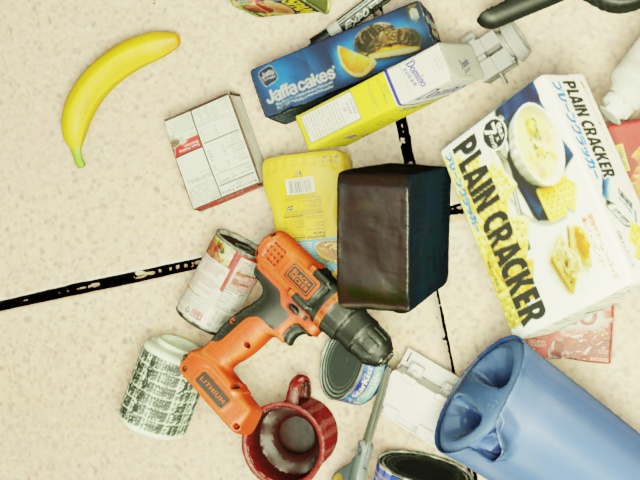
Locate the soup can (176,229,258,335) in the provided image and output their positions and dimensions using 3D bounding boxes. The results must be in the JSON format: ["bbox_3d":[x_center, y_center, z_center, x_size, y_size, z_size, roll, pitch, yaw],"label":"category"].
[{"bbox_3d":[-0.109,0.048,1.190,0.068,0.068,0.102,32,100,13],"label":"soup can"}]

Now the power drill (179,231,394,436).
[{"bbox_3d":[-0.039,0.111,1.105,0.188,0.057,0.184,-47,69,4],"label":"power drill"}]

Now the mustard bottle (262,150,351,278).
[{"bbox_3d":[-0.007,0.001,1.164,0.096,0.058,0.191,-5,90,19],"label":"mustard bottle"}]

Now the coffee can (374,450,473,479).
[{"bbox_3d":[0.096,0.304,1.114,0.103,0.102,0.140,13,97,16],"label":"coffee can"}]

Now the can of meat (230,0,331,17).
[{"bbox_3d":[-0.043,-0.274,1.146,0.084,0.102,0.057,-1,90,18],"label":"can of meat"}]

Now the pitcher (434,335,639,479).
[{"bbox_3d":[0.243,0.205,1.039,0.242,0.145,0.149,35,68,-10],"label":"pitcher"}]

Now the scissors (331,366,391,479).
[{"bbox_3d":[0.039,0.226,1.134,0.016,0.096,0.202,10,90,-20],"label":"scissors"}]

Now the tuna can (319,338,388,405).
[{"bbox_3d":[0.036,0.133,1.142,0.033,0.086,0.086,19,99,-28],"label":"tuna can"}]

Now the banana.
[{"bbox_3d":[-0.244,-0.179,1.244,0.069,0.037,0.198,39,103,-7],"label":"banana"}]

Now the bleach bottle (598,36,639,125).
[{"bbox_3d":[0.358,-0.215,1.012,0.068,0.102,0.251,41,92,15],"label":"bleach bottle"}]

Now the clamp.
[{"bbox_3d":[0.268,-0.287,1.079,0.210,0.036,0.164,3,75,9],"label":"clamp"}]

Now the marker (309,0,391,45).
[{"bbox_3d":[0.038,-0.244,1.165,0.121,0.020,0.020,-34,82,14],"label":"marker"}]

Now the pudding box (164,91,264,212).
[{"bbox_3d":[-0.117,-0.099,1.205,0.090,0.039,0.113,-20,87,15],"label":"pudding box"}]

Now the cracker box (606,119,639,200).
[{"bbox_3d":[0.367,-0.044,1.045,0.214,0.072,0.164,-8,89,16],"label":"cracker box"}]

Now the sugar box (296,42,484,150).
[{"bbox_3d":[0.072,-0.146,1.100,0.176,0.093,0.048,-21,88,30],"label":"sugar box"}]

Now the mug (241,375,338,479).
[{"bbox_3d":[-0.027,0.204,1.162,0.093,0.081,0.117,5,93,16],"label":"mug"}]

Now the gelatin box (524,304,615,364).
[{"bbox_3d":[0.257,0.087,1.102,0.089,0.030,0.073,3,92,16],"label":"gelatin box"}]
